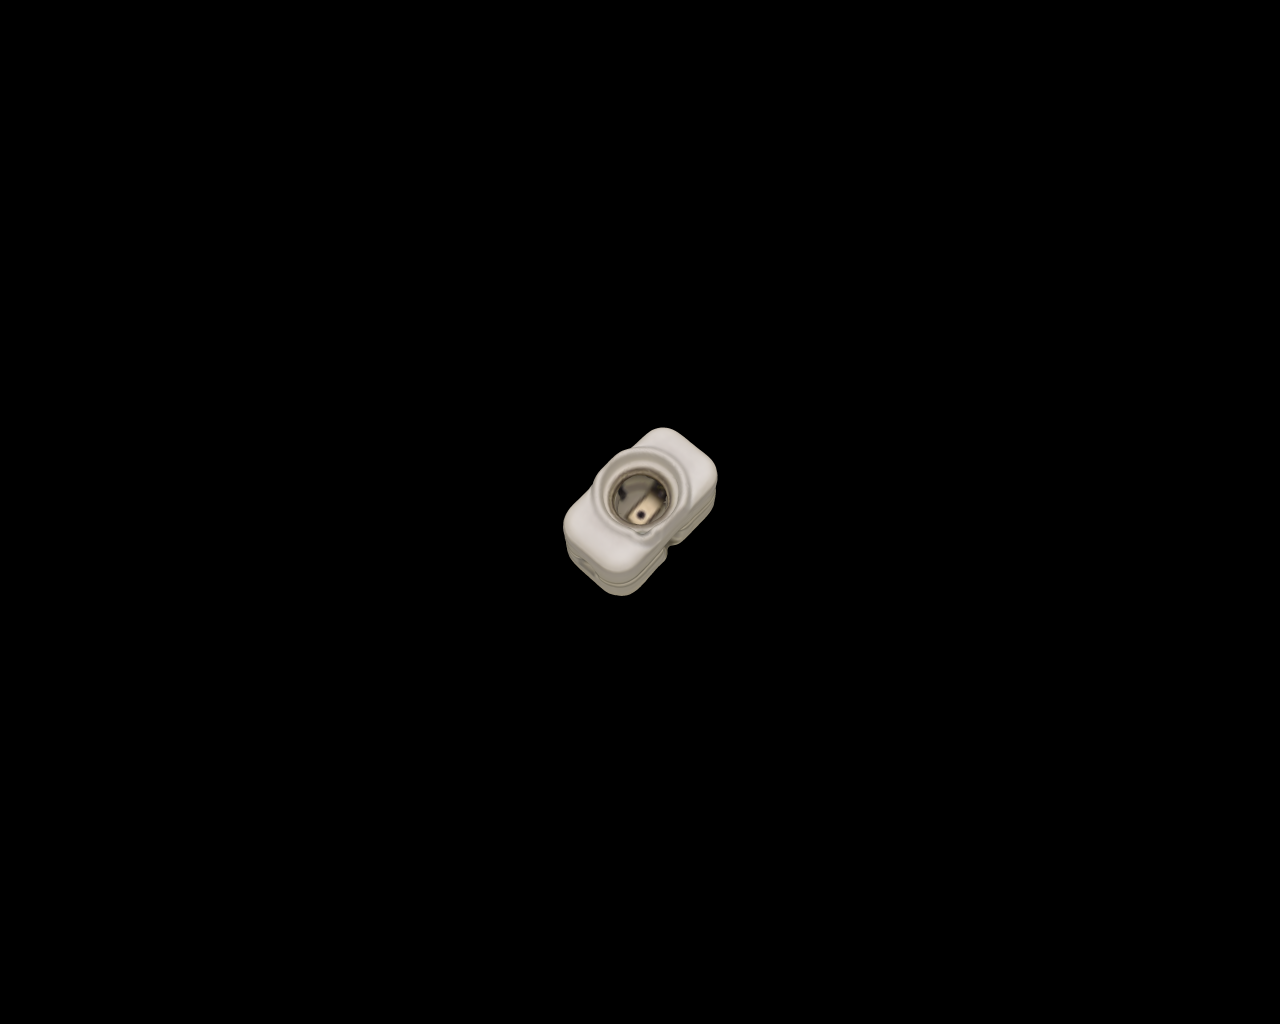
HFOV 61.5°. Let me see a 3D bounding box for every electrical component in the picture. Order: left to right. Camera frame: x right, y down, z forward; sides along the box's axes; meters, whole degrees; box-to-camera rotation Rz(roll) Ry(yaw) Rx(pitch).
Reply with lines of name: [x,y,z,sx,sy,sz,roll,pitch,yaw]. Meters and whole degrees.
electrical component: [0.001,-0.003,0.650,0.054,0.095,0.059,41,-15,14]
